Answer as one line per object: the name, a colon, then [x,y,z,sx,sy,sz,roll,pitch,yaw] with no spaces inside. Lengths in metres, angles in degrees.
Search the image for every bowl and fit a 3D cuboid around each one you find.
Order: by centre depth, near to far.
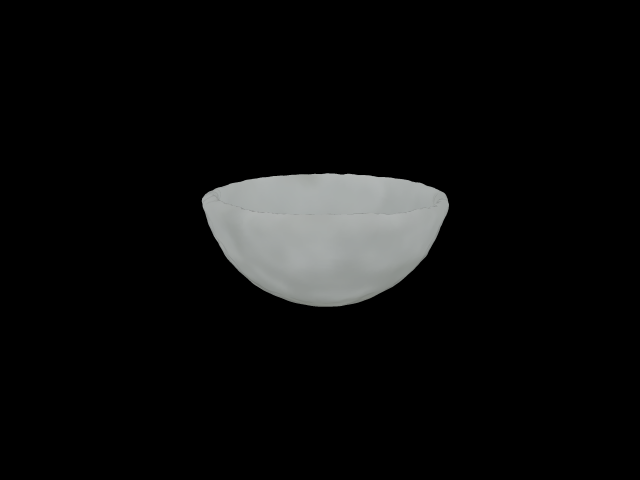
bowl: [0.004,0.001,0.400,0.167,0.075,0.167,0,15,0]
